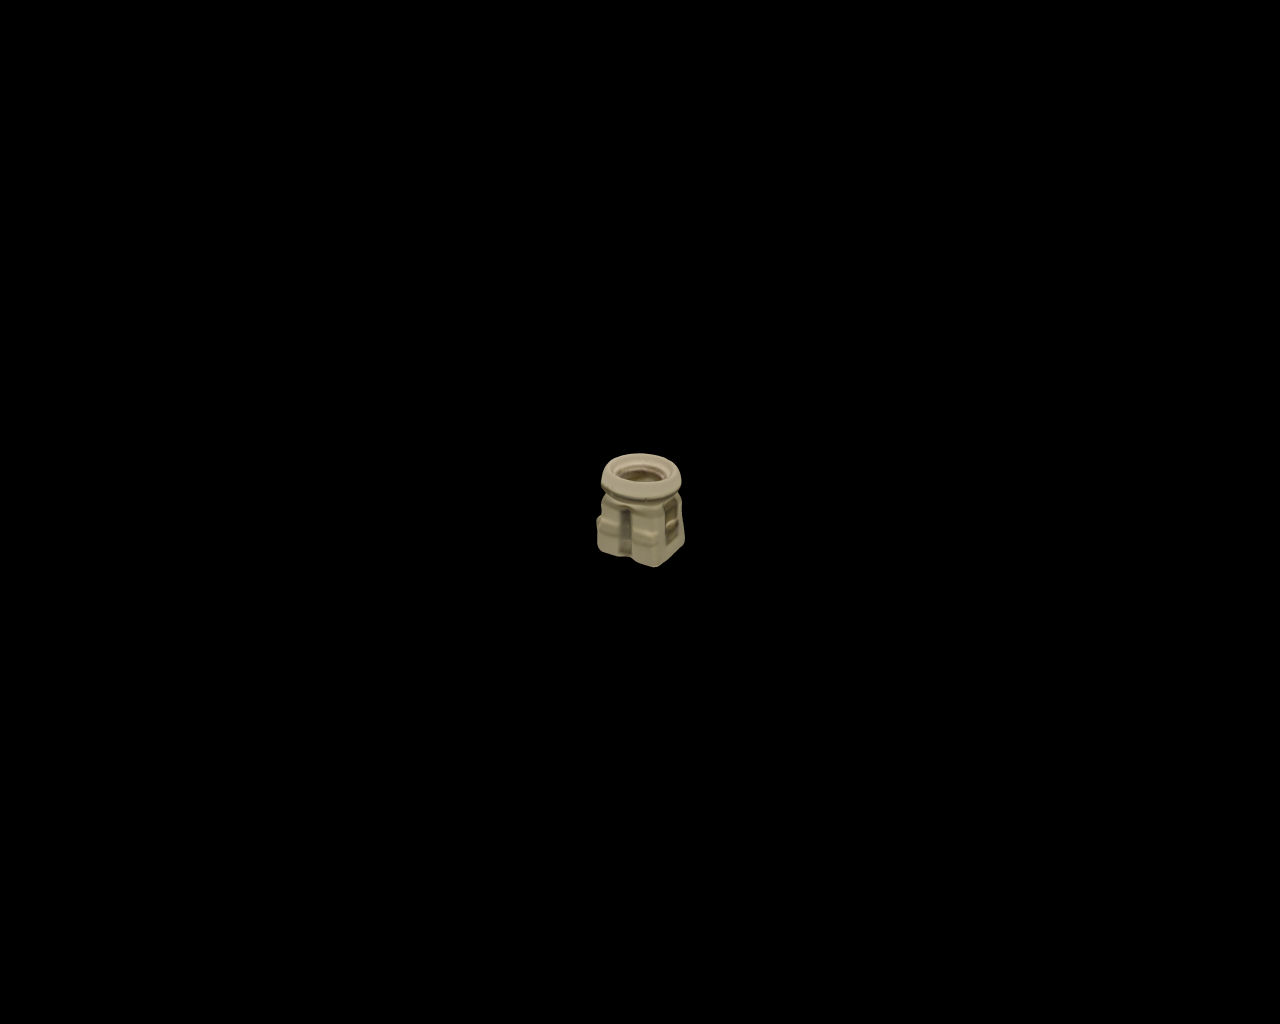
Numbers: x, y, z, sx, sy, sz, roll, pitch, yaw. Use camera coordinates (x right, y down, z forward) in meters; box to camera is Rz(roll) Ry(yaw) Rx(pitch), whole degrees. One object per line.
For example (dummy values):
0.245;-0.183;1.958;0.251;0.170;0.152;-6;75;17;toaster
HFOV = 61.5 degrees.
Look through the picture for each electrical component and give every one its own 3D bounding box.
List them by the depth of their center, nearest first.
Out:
0.001;-0.003;0.650;0.066;0.055;0.048;16;32;27;electrical component
